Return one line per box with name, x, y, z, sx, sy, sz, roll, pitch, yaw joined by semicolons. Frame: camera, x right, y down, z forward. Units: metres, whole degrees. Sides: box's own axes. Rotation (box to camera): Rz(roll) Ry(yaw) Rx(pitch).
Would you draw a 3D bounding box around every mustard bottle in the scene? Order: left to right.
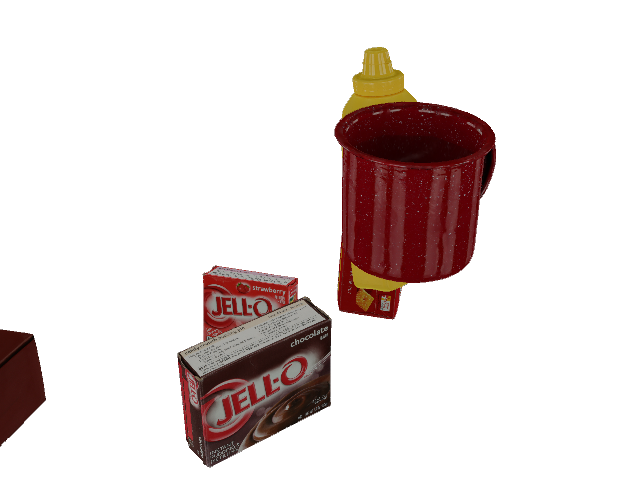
mustard bottle;0.053;-0.062;0.873;0.058;0.191;0.096;7;25;30

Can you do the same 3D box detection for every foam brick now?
foam brick;-0.221;0.097;0.679;0.053;0.051;0.078;6;29;22

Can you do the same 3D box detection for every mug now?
mug;0.063;-0.032;0.645;0.117;0.081;0.093;-24;38;-37

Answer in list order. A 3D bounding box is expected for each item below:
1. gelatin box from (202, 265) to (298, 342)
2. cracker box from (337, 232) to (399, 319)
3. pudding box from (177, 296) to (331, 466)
gelatin box;-0.067;0.067;1.001;0.089;0.073;0.030;8;18;19
cracker box;0.069;-0.031;1.225;0.072;0.164;0.213;6;23;8
pudding box;-0.046;0.102;0.777;0.113;0.090;0.039;-25;45;-28
